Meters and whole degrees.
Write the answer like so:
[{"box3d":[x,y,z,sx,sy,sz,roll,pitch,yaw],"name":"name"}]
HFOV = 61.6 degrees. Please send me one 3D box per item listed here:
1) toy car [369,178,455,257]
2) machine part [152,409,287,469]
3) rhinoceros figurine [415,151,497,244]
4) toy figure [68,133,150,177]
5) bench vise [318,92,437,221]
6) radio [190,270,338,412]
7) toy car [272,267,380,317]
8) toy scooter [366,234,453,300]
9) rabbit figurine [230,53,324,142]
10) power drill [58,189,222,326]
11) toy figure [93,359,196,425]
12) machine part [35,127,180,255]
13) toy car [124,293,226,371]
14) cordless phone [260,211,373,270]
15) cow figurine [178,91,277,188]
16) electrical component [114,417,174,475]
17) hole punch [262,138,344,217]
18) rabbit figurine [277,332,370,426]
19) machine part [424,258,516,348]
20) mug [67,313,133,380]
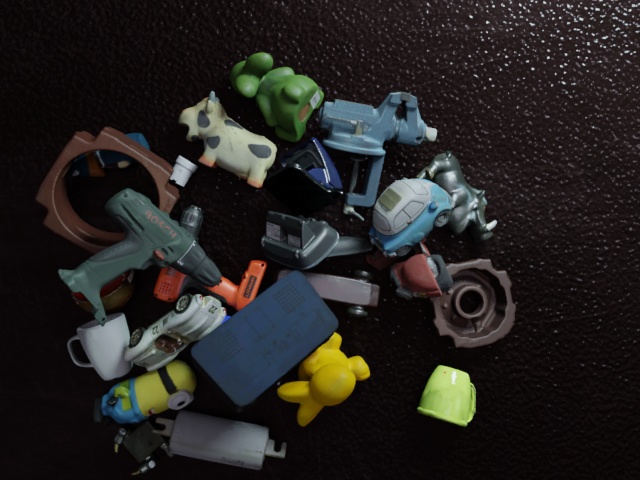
[{"box3d":[0.148,-0.053,0.956,0.161,0.109,0.102,-42,133,3],"name":"toy car"},{"box3d":[-0.181,0.361,0.972,0.243,0.079,0.079,14,86,-4],"name":"machine part"},{"box3d":[0.265,-0.077,1.039,0.112,0.073,0.190,-27,87,-16],"name":"rhinoceros figurine"},{"box3d":[-0.396,-0.151,0.995,0.154,0.064,0.057,-20,126,0],"name":"toy figure"},{"box3d":[0.098,-0.161,1.010,0.224,0.129,0.240,7,107,-13],"name":"bench vise"},{"box3d":[-0.088,0.167,0.897,0.229,0.073,0.131,-37,77,-22],"name":"radio"},{"box3d":[0.011,0.091,1.015,0.202,0.053,0.089,9,76,0],"name":"toy car"},{"box3d":[0.159,0.043,1.001,0.135,0.075,0.184,-25,49,11],"name":"toy scooter"},{"box3d":[-0.101,-0.273,0.992,0.170,0.159,0.121,29,95,13],"name":"rabbit figurine"},{"box3d":[-0.302,0.047,0.892,0.207,0.086,0.231,-41,109,-15],"name":"power drill"},{"box3d":[-0.313,0.276,0.967,0.180,0.082,0.089,-15,90,-3],"name":"toy figure"},{"box3d":[-0.369,-0.081,0.947,0.201,0.087,0.201,33,97,-19],"name":"machine part"},{"box3d":[-0.249,0.158,0.919,0.202,0.056,0.073,-34,133,19],"name":"toy car"},{"box3d":[-0.003,-0.003,1.005,0.184,0.147,0.088,-2,103,-41],"name":"cordless phone"},{"box3d":[-0.173,-0.189,1.002,0.195,0.085,0.127,26,91,0],"name":"cow figurine"},{"box3d":[-0.323,0.372,0.977,0.078,0.045,0.102,-35,90,-4],"name":"electrical component"},{"box3d":[-0.025,-0.113,0.991,0.115,0.142,0.092,42,49,-24],"name":"hole punch"},{"box3d":[0.006,0.243,0.947,0.162,0.173,0.122,-34,94,-10],"name":"rabbit figurine"},{"box3d":[0.286,0.120,1.033,0.179,0.056,0.179,0,87,-5],"name":"machine part"},{"box3d":[-0.391,0.198,0.966,0.110,0.081,0.107,-19,97,-10],"name":"mug"}]
